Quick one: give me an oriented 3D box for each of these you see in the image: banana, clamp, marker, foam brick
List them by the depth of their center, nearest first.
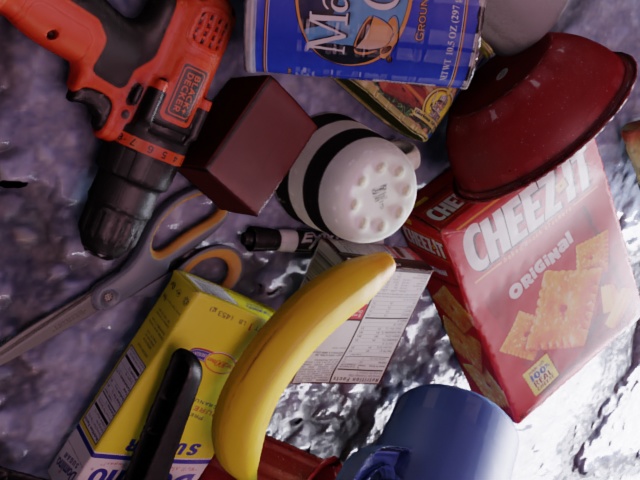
[{"bbox_3d":[-0.050,-0.063,0.708,0.051,0.053,0.078,42,74,-31],"label":"foam brick"},{"bbox_3d":[-0.126,0.174,0.714,0.164,0.036,0.210,-30,129,-12],"label":"clamp"},{"bbox_3d":[-0.021,0.083,0.728,0.069,0.037,0.198,31,90,-45],"label":"banana"},{"bbox_3d":[-0.005,0.001,0.794,0.120,0.020,0.020,2,107,-34],"label":"marker"}]

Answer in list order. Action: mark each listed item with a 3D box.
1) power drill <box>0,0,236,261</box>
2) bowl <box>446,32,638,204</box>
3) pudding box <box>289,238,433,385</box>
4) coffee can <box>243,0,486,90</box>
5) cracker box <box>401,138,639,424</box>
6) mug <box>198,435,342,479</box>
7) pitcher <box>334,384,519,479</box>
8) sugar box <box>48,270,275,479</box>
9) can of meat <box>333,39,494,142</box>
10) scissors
[{"bbox_3d":[-0.154,-0.092,0.636,0.187,0.057,0.184,21,92,-40],"label":"power drill"},{"bbox_3d":[0.147,-0.101,0.779,0.162,0.162,0.055,-46,108,-10],"label":"bowl"},{"bbox_3d":[0.024,0.057,0.813,0.089,0.039,0.114,6,120,-36],"label":"pudding box"},{"bbox_3d":[0.026,-0.150,0.665,0.140,0.103,0.103,5,109,-1],"label":"coffee can"},{"bbox_3d":[0.174,0.022,0.888,0.164,0.072,0.213,-36,124,-17],"label":"cracker box"},{"bbox_3d":[-0.041,0.200,0.797,0.093,0.082,0.117,-41,143,-49],"label":"mug"},{"bbox_3d":[0.067,0.225,0.813,0.149,0.145,0.242,108,8,-51],"label":"pitcher"},{"bbox_3d":[-0.104,0.114,0.746,0.093,0.048,0.176,26,98,-38],"label":"sugar box"},{"bbox_3d":[0.061,-0.130,0.763,0.102,0.058,0.084,35,90,-38],"label":"can of meat"},{"bbox_3d":[-0.130,0.045,0.731,0.201,0.016,0.096,-44,126,-11],"label":"scissors"}]
